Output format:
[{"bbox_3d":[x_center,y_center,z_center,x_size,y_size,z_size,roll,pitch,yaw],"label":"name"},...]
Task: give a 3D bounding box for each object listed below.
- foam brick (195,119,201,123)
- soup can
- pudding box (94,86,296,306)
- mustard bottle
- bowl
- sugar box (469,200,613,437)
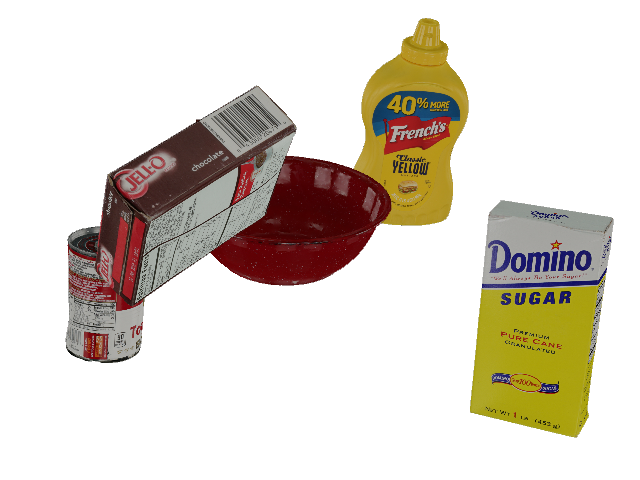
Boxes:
[{"bbox_3d":[-0.095,-0.090,1.109,0.078,0.051,0.053,5,31,-2],"label":"foam brick"},{"bbox_3d":[-0.187,0.047,0.927,0.068,0.102,0.068,6,20,-2],"label":"soup can"},{"bbox_3d":[-0.071,-0.024,0.598,0.113,0.039,0.090,-34,-18,-33],"label":"pudding box"},{"bbox_3d":[0.084,-0.108,0.970,0.096,0.192,0.058,4,31,-6],"label":"mustard bottle"},{"bbox_3d":[-0.028,-0.011,0.811,0.162,0.055,0.162,3,25,-1],"label":"bowl"},{"bbox_3d":[0.175,0.062,0.853,0.093,0.176,0.048,10,23,23],"label":"sugar box"}]
